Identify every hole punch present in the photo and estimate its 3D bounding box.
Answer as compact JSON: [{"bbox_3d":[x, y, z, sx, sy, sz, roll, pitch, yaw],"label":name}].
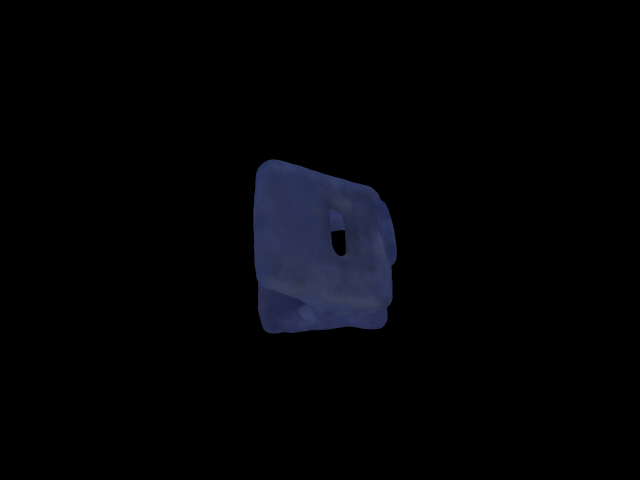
[{"bbox_3d":[0.004,0.001,0.400,0.101,0.091,0.108,-3,55,-2],"label":"hole punch"}]
